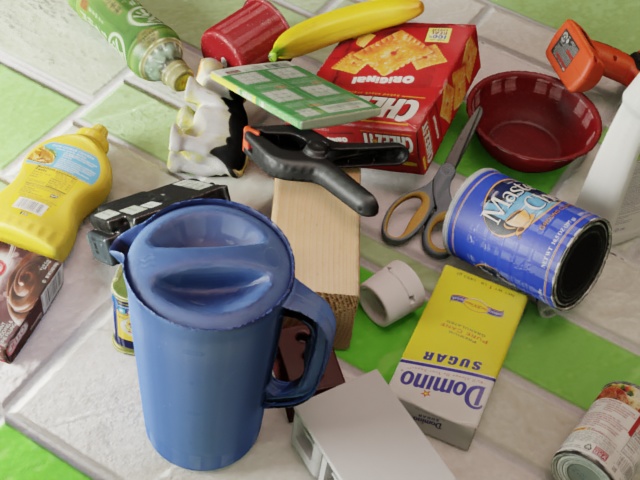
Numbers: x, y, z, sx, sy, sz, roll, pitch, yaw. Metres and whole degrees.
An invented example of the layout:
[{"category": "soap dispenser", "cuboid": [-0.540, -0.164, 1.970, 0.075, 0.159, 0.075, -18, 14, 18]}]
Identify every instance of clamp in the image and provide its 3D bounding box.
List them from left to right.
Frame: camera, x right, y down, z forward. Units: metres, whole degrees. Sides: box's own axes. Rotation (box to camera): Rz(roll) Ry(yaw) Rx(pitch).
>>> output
[{"category": "clamp", "cuboid": [-0.001, -0.075, 1.076, 0.171, 0.039, 0.120, 10, 32, 7]}]

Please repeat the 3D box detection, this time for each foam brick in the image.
[{"category": "foam brick", "cuboid": [-0.013, 0.124, 1.012, 0.053, 0.051, 0.078, -9, 50, -15]}]

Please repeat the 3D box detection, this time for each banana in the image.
[{"category": "banana", "cuboid": [0.025, -0.250, 1.269, 0.197, 0.037, 0.070, -22, 36, -8]}]

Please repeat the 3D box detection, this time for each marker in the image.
[{"category": "marker", "cuboid": [0.233, 0.031, 1.147, 0.020, 0.020, 0.121, 0, 48, -7]}]

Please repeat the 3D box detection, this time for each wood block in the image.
[{"category": "wood block", "cuboid": [-0.008, 0.002, 1.097, 0.091, 0.090, 0.206, 5, 47, -3]}]

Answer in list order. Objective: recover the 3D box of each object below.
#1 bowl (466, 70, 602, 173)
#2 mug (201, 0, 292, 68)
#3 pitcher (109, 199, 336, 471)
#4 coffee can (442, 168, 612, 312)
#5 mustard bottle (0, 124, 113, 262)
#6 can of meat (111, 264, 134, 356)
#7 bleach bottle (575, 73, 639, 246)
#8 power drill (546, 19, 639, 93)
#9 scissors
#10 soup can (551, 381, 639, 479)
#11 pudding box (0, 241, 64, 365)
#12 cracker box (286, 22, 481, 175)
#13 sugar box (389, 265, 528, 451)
[{"category": "bowl", "cuboid": [0.249, -0.131, 1.269, 0.162, 0.055, 0.162, 3, 48, -4]}, {"category": "mug", "cuboid": [-0.098, -0.239, 1.311, 0.081, 0.093, 0.117, -38, 32, -28]}, {"category": "pitcher", "cuboid": [-0.086, 0.095, 0.900, 0.144, 0.243, 0.149, -18, 53, -22]}, {"category": "coffee can", "cuboid": [0.212, -0.002, 1.098, 0.140, 0.103, 0.102, 29, 50, 36]}, {"category": "mustard bottle", "cuboid": [-0.277, -0.059, 1.139, 0.096, 0.058, 0.191, 18, 49, 8]}, {"category": "can of meat", "cuboid": [-0.149, 0.070, 1.023, 0.102, 0.084, 0.057, 11, 48, 3]}, {"category": "bleach bottle", "cuboid": [0.344, -0.104, 1.125, 0.102, 0.251, 0.068, -22, 54, -25]}, {"category": "power drill", "cuboid": [0.378, -0.191, 1.300, 0.187, 0.057, 0.184, 15, 34, -25]}, {"category": "scissors", "cuboid": [0.151, -0.058, 1.185, 0.096, 0.016, 0.201, 40, 72, 15]}, {"category": "soup can", "cuboid": [0.265, 0.187, 0.979, 0.069, 0.068, 0.102, 33, 53, 21]}, {"category": "pudding box", "cuboid": [-0.315, 0.057, 1.043, 0.090, 0.039, 0.113, 18, 49, 9]}, {"category": "cracker box", "cuboid": [0.078, -0.175, 1.249, 0.164, 0.072, 0.213, 8, 45, 25]}, {"category": "sugar box", "cuboid": [0.133, 0.111, 1.046, 0.093, 0.048, 0.176, 21, 48, 11]}]
